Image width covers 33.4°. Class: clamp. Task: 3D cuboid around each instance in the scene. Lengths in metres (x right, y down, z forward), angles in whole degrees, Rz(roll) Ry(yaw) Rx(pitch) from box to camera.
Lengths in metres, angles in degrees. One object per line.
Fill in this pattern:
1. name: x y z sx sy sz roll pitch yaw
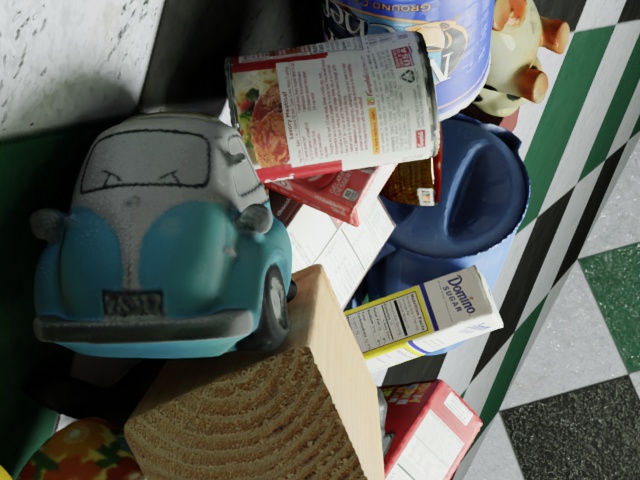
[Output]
1. clamp: -0.117 0.117 0.591 0.171 0.039 0.120 -4 123 -63

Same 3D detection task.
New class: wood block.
1. wood block: -0.025 0.085 0.553 0.090 0.091 0.206 -24 -173 5

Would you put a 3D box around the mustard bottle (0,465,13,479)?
1. mustard bottle: -0.167 0.137 0.434 0.096 0.058 0.192 -24 138 -43

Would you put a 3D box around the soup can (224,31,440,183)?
1. soup can: 0.006 -0.068 0.553 0.068 0.102 0.068 170 -89 -90

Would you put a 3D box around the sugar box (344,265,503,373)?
1. sugar box: 0.047 0.072 0.812 0.176 0.048 0.093 -23 165 9

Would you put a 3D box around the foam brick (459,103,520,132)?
1. foam brick: 0.126 -0.111 0.912 0.053 0.078 0.051 -55 161 -28

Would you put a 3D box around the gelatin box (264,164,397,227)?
1. gelatin box: 0.011 -0.061 0.660 0.089 0.073 0.030 -57 160 -20

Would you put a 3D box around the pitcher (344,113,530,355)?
1. pitcher: 0.089 0.015 0.918 0.243 0.149 0.145 87 5 -62

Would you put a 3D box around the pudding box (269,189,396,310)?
1. pudding box: -0.005 0.001 0.703 0.113 0.039 0.090 -55 135 -24

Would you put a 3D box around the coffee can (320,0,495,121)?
1. coffee can: 0.049 -0.146 0.603 0.102 0.103 0.140 -57 161 -23

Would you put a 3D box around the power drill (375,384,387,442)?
1. power drill: 0.002 0.181 0.763 0.187 0.057 0.184 45 54 -67

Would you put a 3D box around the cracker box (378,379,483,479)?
1. cracker box: 0.034 0.232 0.977 0.213 0.072 0.164 -53 -164 -27
